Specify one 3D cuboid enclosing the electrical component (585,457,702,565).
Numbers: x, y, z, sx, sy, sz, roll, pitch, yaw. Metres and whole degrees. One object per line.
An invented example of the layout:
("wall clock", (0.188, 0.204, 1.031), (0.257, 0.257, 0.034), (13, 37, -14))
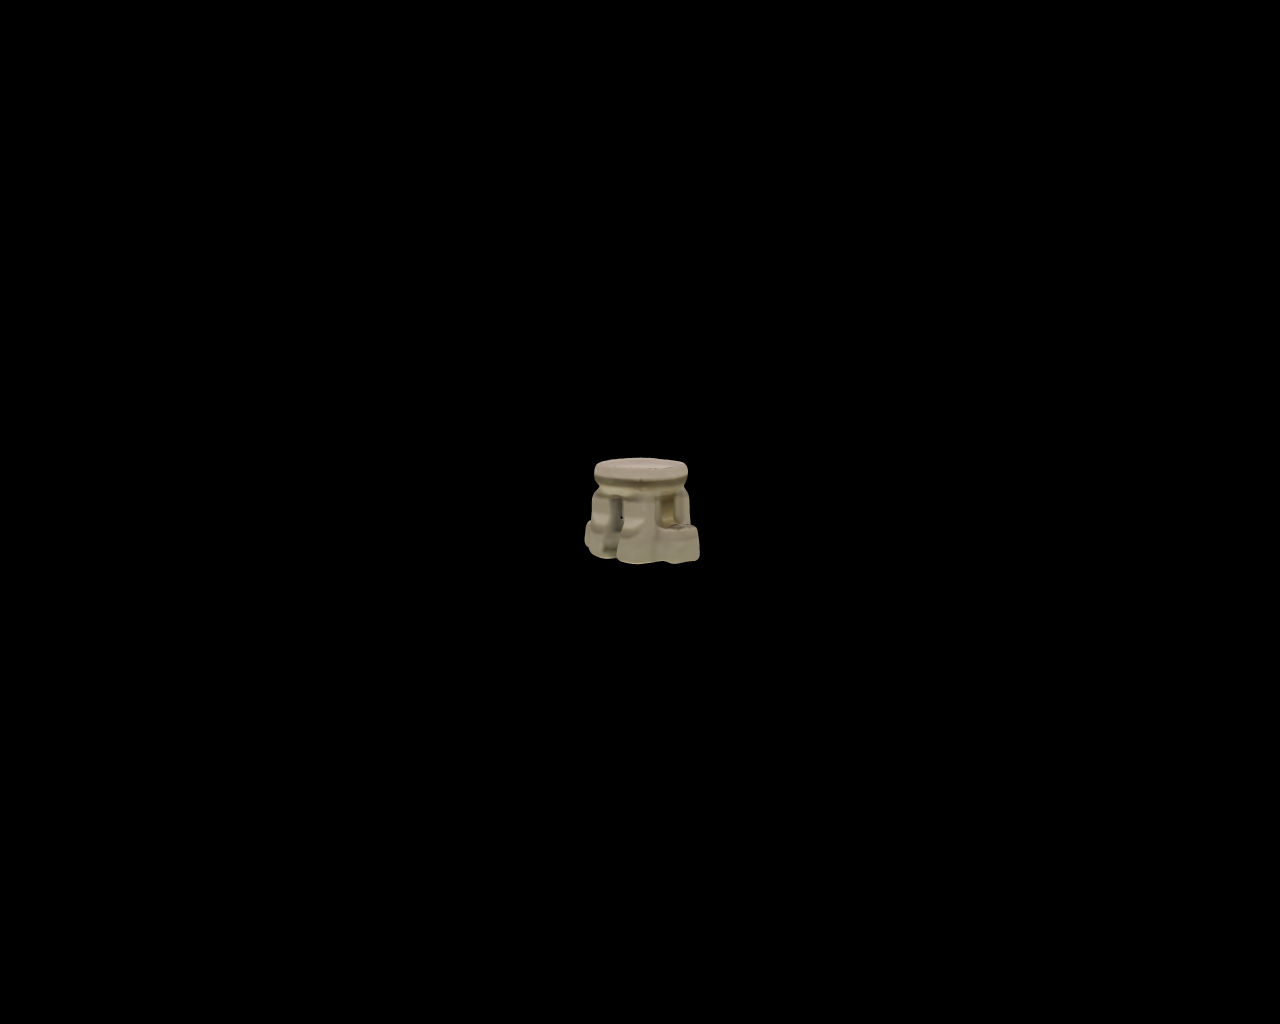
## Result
("electrical component", (0.001, -0.003, 0.650), (0.078, 0.057, 0.058), (8, 12, 43))
